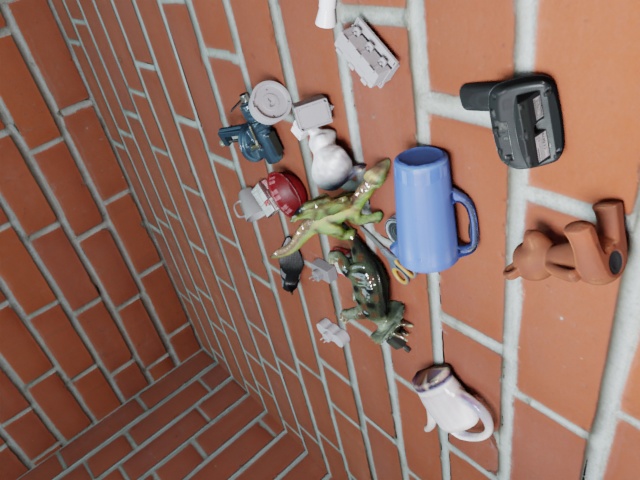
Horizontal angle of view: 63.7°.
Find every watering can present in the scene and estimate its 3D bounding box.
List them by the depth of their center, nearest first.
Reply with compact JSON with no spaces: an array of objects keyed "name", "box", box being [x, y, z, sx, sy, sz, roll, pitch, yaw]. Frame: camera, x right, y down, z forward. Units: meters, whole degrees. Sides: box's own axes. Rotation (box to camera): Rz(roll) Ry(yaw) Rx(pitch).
[{"name":"watering can","box":[0.334,0.459,1.431,0.225,0.105,0.342,56,152,4]}]

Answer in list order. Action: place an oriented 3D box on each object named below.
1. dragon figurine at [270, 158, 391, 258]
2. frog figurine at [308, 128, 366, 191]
[{"name":"dragon figurine","box":[0.004,-0.062,1.226,0.124,0.408,0.241,63,-166,20]},{"name":"frog figurine","box":[0.014,-0.203,1.251,0.158,0.123,0.137,49,173,-10]}]
